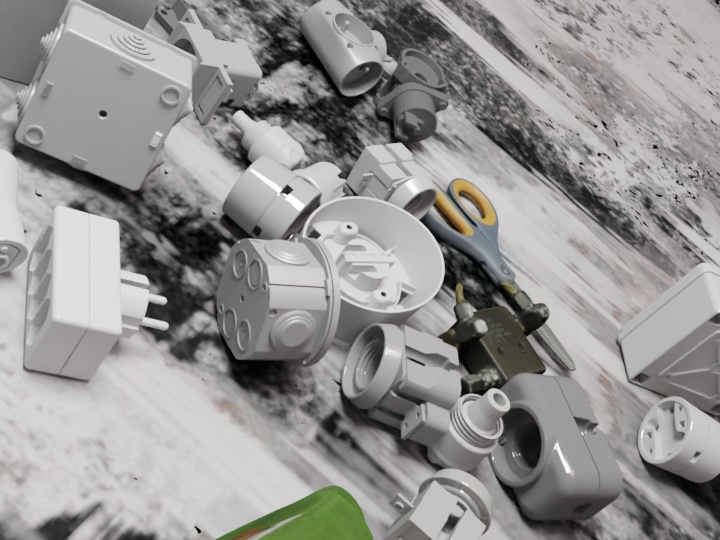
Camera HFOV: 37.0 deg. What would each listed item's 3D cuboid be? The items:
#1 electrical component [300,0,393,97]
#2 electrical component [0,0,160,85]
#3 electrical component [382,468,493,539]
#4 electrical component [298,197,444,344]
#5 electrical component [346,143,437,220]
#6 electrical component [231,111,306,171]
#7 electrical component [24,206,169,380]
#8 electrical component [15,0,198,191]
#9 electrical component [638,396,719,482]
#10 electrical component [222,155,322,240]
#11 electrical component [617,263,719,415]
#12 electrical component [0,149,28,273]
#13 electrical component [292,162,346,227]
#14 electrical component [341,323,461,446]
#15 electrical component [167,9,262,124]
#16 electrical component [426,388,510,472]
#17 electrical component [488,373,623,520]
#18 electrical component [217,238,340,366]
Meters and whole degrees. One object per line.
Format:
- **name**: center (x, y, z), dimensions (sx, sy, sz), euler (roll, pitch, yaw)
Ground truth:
- **electrical component**: center (-0.003, -0.195, 0.952), dimensions (0.079, 0.044, 0.077), euler (-5, 56, -44)
- **electrical component**: center (-0.183, -0.191, 0.702), dimensions (0.089, 0.150, 0.061), euler (13, 45, -32)
- **electrical component**: center (0.049, 0.151, 0.638), dimensions (0.066, 0.048, 0.055), euler (42, 44, 2)
- **electrical component**: center (0.000, 0.000, 0.736), dimensions (0.099, 0.064, 0.099), euler (24, 39, -21)
- **electrical component**: center (0.028, -0.067, 0.846), dimensions (0.066, 0.048, 0.055), euler (-13, 53, -47)
- **electrical component**: center (-0.071, -0.094, 0.797), dimensions (0.061, 0.035, 0.035), euler (44, 36, 9)
- **electrical component**: center (-0.144, 0.017, 0.607), dimensions (0.076, 0.047, 0.083), euler (16, 43, -30)
- **electrical component**: center (-0.161, -0.108, 0.680), dimensions (0.100, 0.099, 0.048), euler (24, 27, -21)
- **electrical component**: center (0.251, 0.132, 0.827), dimensions (0.047, 0.055, 0.055), euler (28, 38, -21)
- **electrical component**: center (-0.061, -0.046, 0.739), dimensions (0.047, 0.055, 0.055), euler (38, 36, 3)
- **electrical component**: center (0.291, 0.060, 0.892), dimensions (0.109, 0.108, 0.056), euler (22, 43, -23)
- **electrical component**: center (-0.210, -0.031, 0.605), dimensions (0.044, 0.044, 0.065), euler (3, 55, -39)
- **electrical component**: center (-0.035, -0.057, 0.786), dimensions (0.040, 0.040, 0.046), euler (44, 31, 5)
- **electrical component**: center (0.025, 0.069, 0.693), dimensions (0.057, 0.058, 0.078), euler (25, 39, -23)
- **electrical component**: center (-0.113, -0.153, 0.815), dimensions (0.064, 0.042, 0.081), euler (0, 53, -43)
- **electrical component**: center (0.072, 0.100, 0.695), dimensions (0.043, 0.062, 0.043), euler (24, 39, -21)
- **electrical component**: center (0.127, 0.120, 0.731), dimensions (0.059, 0.053, 0.095), euler (9, 46, -35)
- **electrical component**: center (-0.050, 0.019, 0.661), dimensions (0.051, 0.080, 0.080), euler (4, 49, -32)
